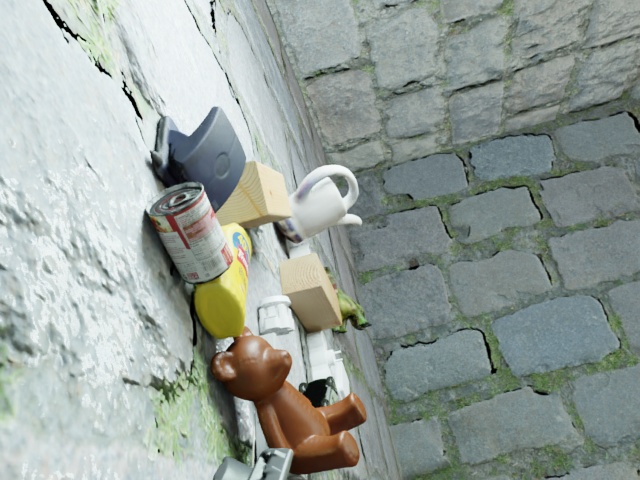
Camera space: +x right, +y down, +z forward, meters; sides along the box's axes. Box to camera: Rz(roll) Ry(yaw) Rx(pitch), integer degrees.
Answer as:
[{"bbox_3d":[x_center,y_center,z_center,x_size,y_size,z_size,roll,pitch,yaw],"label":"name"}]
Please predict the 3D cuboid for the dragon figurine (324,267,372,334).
[{"bbox_3d":[0.076,0.199,1.773,0.122,0.246,0.406,-23,-15,4],"label":"dragon figurine"}]

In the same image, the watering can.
[{"bbox_3d":[0.004,-0.065,1.293,0.224,0.106,0.341,-31,-27,-2],"label":"watering can"}]
